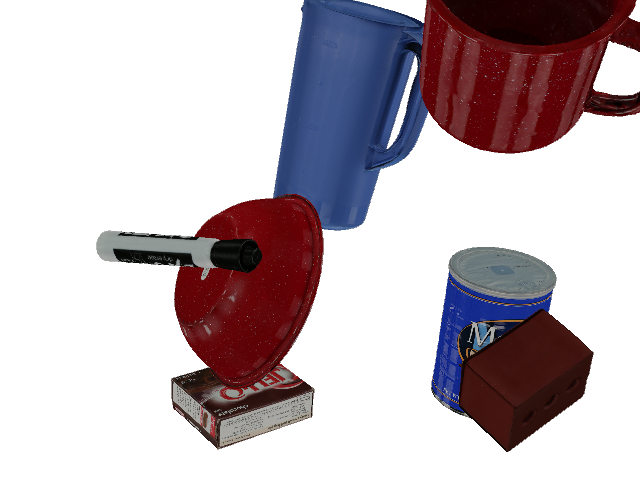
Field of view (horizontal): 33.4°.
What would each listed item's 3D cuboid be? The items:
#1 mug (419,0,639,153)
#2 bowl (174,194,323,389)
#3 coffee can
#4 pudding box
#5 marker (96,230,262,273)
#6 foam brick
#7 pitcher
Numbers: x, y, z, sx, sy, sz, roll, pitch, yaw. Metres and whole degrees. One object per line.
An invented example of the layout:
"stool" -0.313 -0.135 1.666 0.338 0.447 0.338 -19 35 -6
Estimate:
"mug" 0.099 -0.089 0.481 0.117 0.093 0.081 21 -29 12
"bowl" -0.067 0.031 0.826 0.055 0.162 0.162 22 -12 -30
"coffee can" 0.168 0.090 1.048 0.103 0.140 0.103 5 24 -2
"pudding box" -0.076 0.154 1.044 0.113 0.039 0.090 -16 28 -33
"marker" -0.083 0.006 0.619 0.121 0.020 0.020 3 2 37
"foam brick" 0.140 0.095 0.733 0.078 0.053 0.051 -30 50 -25
"pitcher" 0.031 -0.135 1.164 0.145 0.243 0.149 10 19 -8
